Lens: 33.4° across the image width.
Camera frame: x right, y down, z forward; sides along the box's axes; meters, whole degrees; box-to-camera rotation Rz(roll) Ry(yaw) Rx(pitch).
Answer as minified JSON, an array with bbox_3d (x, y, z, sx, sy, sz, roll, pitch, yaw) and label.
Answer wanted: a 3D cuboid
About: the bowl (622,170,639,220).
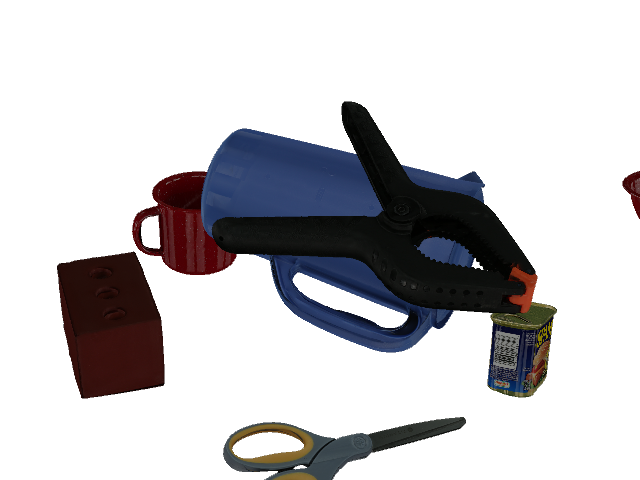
[{"bbox_3d":[0.370,-0.025,1.021,0.162,0.055,0.162,0,19,0],"label":"bowl"}]

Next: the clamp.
[{"bbox_3d":[0.043,-0.005,0.716,0.210,0.036,0.164,35,58,27],"label":"clamp"}]

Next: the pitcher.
[{"bbox_3d":[0.016,-0.010,0.954,0.243,0.145,0.149,18,21,17],"label":"pitcher"}]

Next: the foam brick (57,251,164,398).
[{"bbox_3d":[-0.132,0.052,0.667,0.053,0.051,0.078,-9,35,-19],"label":"foam brick"}]

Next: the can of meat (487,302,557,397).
[{"bbox_3d":[0.223,0.120,1.189,0.058,0.084,0.102,9,13,24],"label":"can of meat"}]

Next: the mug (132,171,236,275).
[{"bbox_3d":[-0.139,-0.014,1.119,0.117,0.081,0.093,-12,32,-23],"label":"mug"}]

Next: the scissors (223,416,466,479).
[{"bbox_3d":[0.025,0.178,0.836,0.201,0.096,0.016,2,-42,-9],"label":"scissors"}]
